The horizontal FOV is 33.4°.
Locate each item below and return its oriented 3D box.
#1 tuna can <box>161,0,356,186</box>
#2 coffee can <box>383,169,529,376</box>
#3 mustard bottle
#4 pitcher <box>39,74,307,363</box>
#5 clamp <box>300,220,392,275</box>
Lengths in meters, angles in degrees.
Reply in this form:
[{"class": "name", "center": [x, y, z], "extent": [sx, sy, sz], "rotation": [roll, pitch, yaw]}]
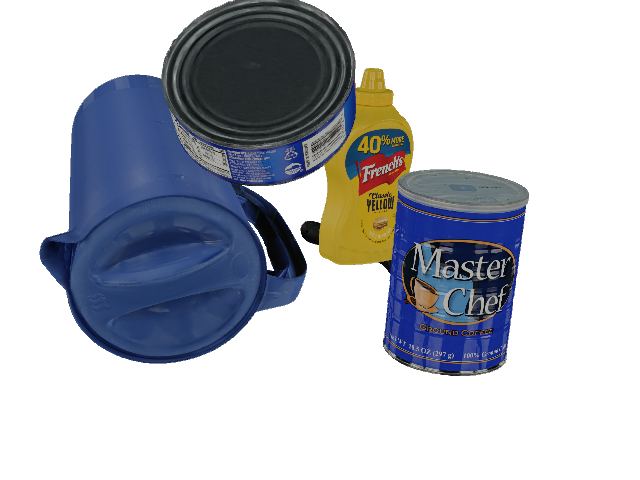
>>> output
[{"class": "tuna can", "center": [-0.026, -0.067, 0.481], "extent": [0.086, 0.086, 0.034], "rotation": [0, -31, 5]}, {"class": "coffee can", "center": [0.107, 0.023, 0.854], "extent": [0.103, 0.140, 0.103], "rotation": [4, 18, -1]}, {"class": "mustard bottle", "center": [0.048, -0.075, 1.065], "extent": [0.096, 0.192, 0.058], "rotation": [-7, 19, -30]}, {"class": "pitcher", "center": [-0.116, -0.028, 0.800], "extent": [0.145, 0.149, 0.243], "rotation": [-30, 34, 4]}, {"class": "clamp", "center": [0.090, 0.014, 1.245], "extent": [0.164, 0.036, 0.210], "rotation": [-22, 52, -39]}]
